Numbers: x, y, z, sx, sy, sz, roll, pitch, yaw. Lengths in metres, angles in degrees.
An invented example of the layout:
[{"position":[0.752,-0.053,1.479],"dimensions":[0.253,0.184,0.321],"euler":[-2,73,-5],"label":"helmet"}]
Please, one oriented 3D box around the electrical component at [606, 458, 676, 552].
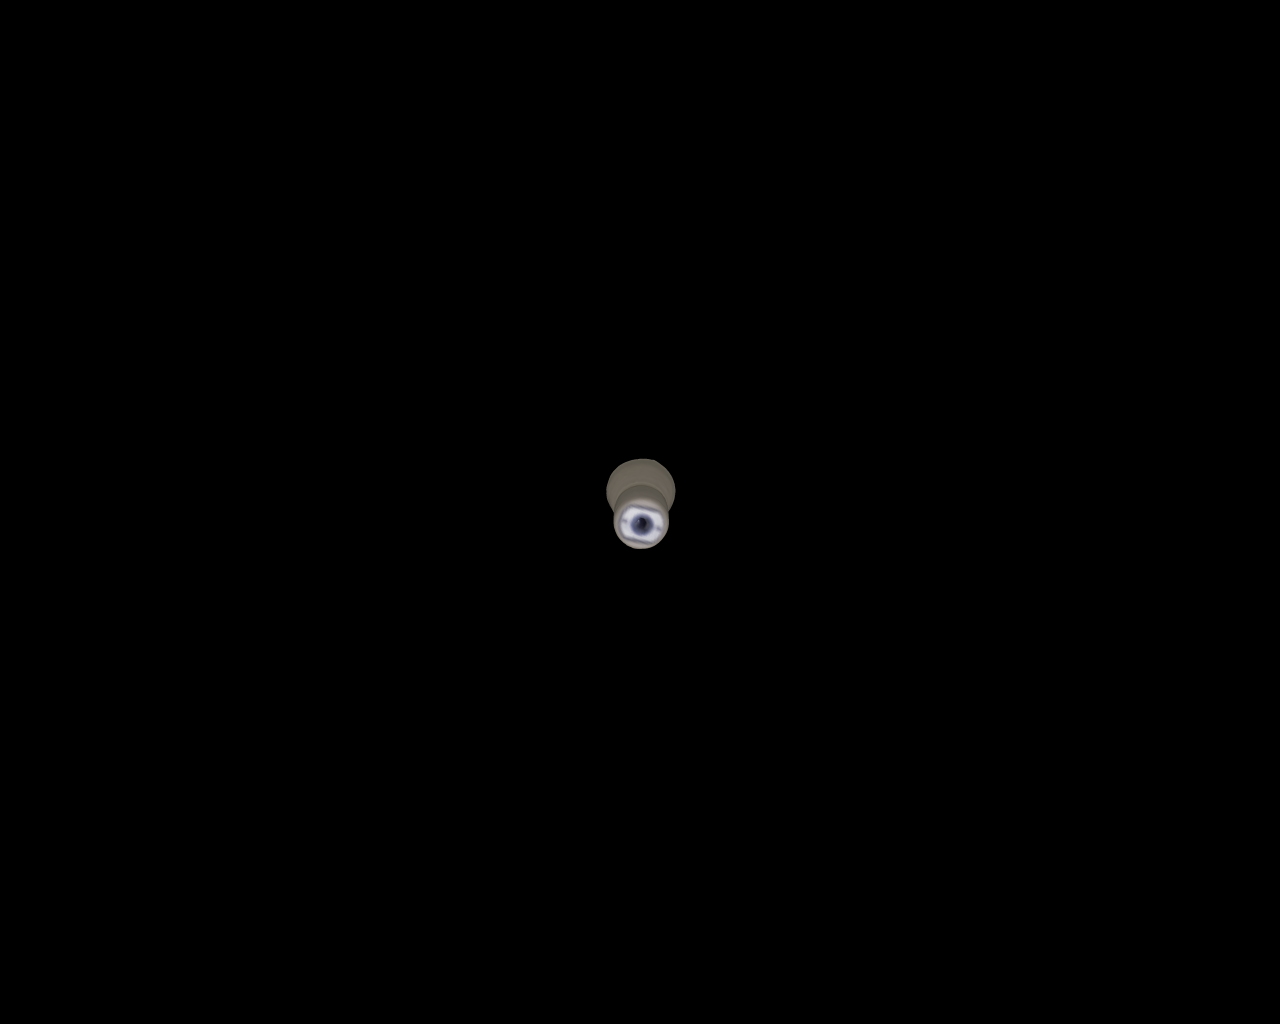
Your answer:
[{"position":[0.001,-0.003,0.650],"dimensions":[0.044,0.044,0.065],"euler":[0,20,0],"label":"electrical component"}]
